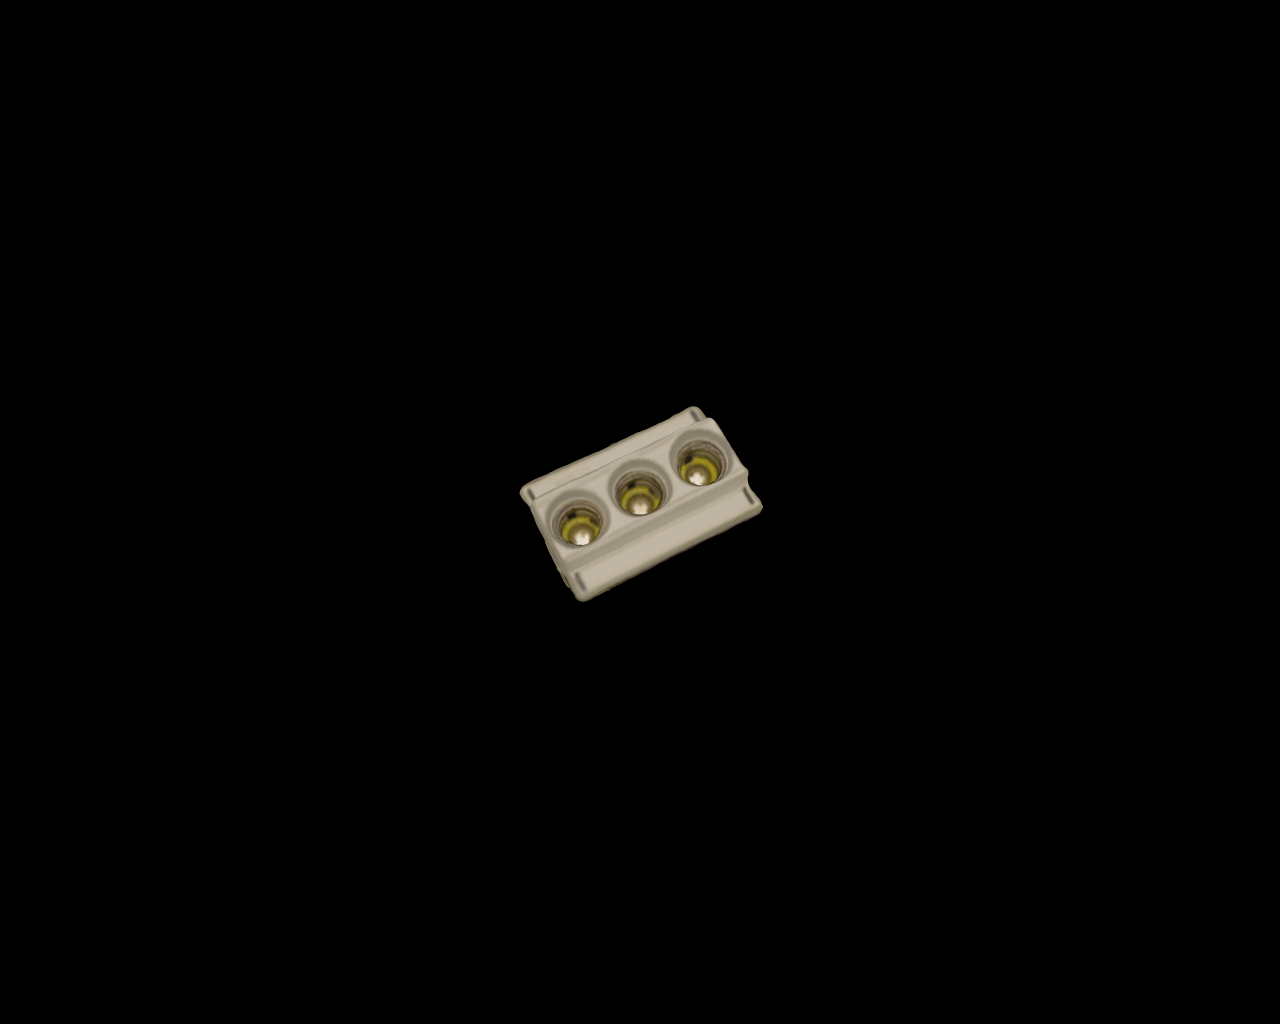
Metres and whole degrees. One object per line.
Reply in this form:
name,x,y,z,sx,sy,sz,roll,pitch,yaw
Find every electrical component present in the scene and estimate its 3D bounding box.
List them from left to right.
electrical component,0.001,-0.003,0.650,0.121,0.079,0.063,-26,-20,-11
